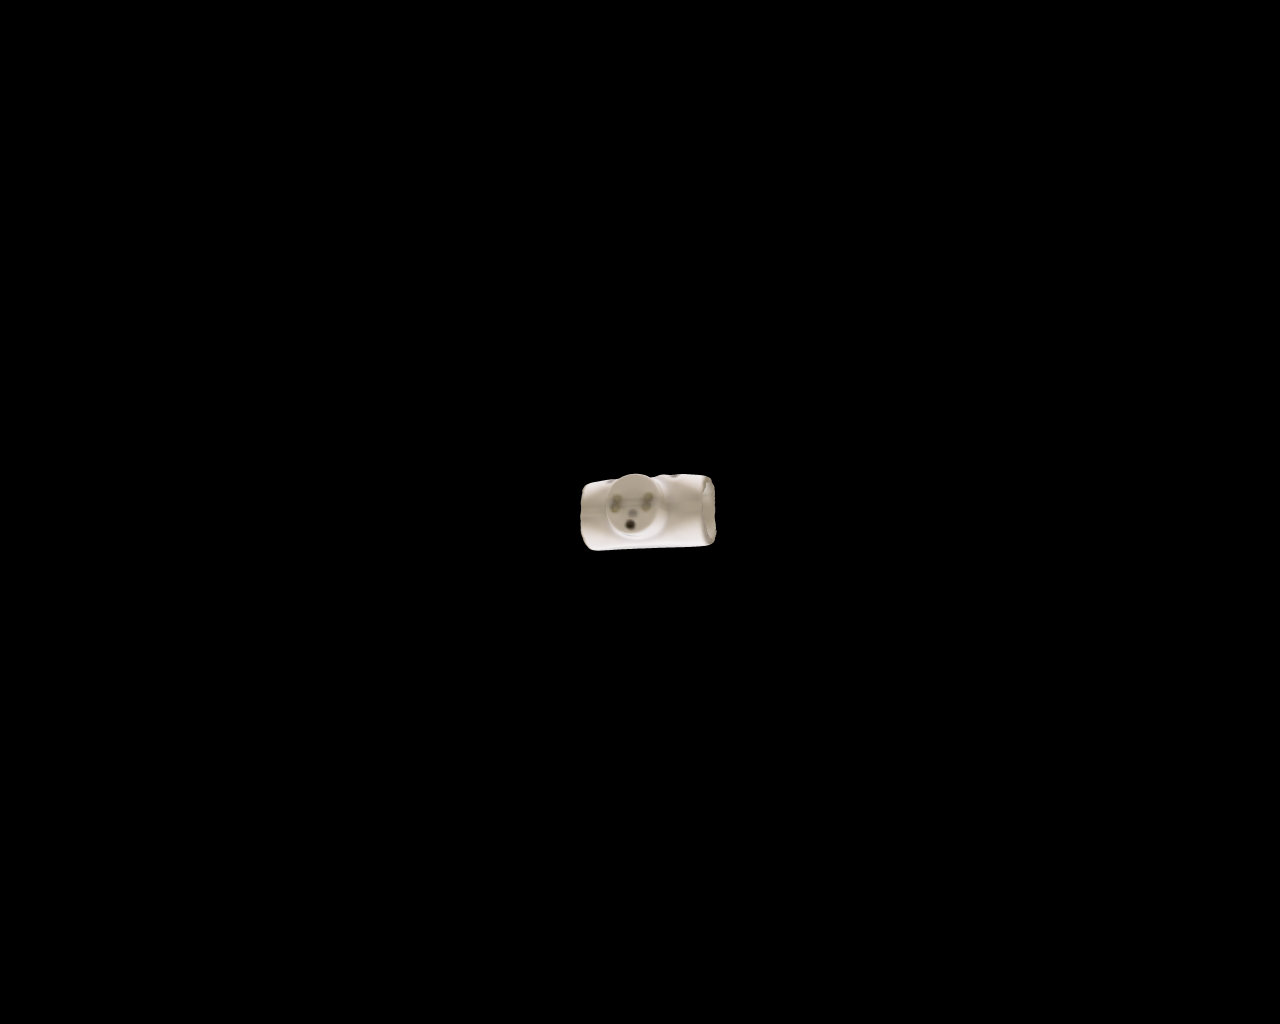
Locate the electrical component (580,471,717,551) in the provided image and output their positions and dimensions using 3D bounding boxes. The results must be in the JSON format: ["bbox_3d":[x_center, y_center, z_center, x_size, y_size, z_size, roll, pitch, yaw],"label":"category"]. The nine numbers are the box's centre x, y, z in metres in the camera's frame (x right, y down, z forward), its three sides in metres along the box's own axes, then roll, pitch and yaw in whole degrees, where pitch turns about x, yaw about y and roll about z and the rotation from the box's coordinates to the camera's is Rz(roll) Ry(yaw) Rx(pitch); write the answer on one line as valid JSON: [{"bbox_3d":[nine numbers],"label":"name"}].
[{"bbox_3d":[0.001,-0.003,0.650,0.077,0.044,0.079,-3,-11,16],"label":"electrical component"}]
